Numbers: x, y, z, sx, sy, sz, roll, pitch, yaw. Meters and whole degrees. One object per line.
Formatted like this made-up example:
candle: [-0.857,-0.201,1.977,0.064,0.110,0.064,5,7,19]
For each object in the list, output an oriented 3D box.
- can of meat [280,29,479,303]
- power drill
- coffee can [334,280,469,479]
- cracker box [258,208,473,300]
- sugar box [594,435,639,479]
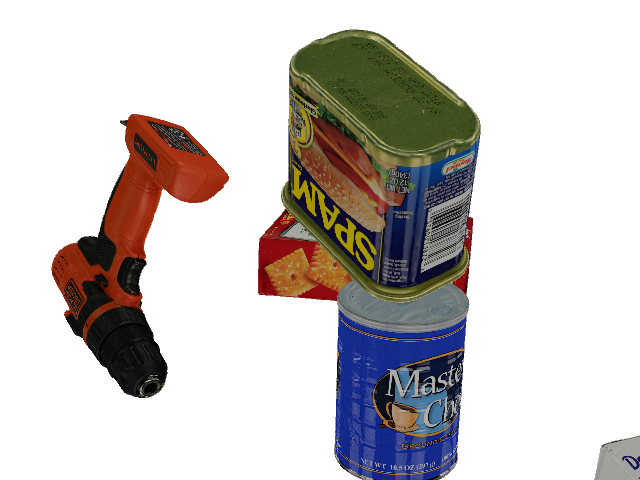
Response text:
can of meat: [0.026,-0.036,0.491,0.057,0.084,0.102,-24,49,-25]
power drill: [-0.144,0.008,0.855,0.057,0.188,0.185,12,24,-43]
coffee can: [0.063,0.109,0.855,0.103,0.140,0.103,1,20,-1]
cracker box: [0.053,0.016,1.147,0.214,0.072,0.164,5,15,9]
sugar box: [0.189,0.180,0.501,0.048,0.093,0.176,-9,29,-21]
